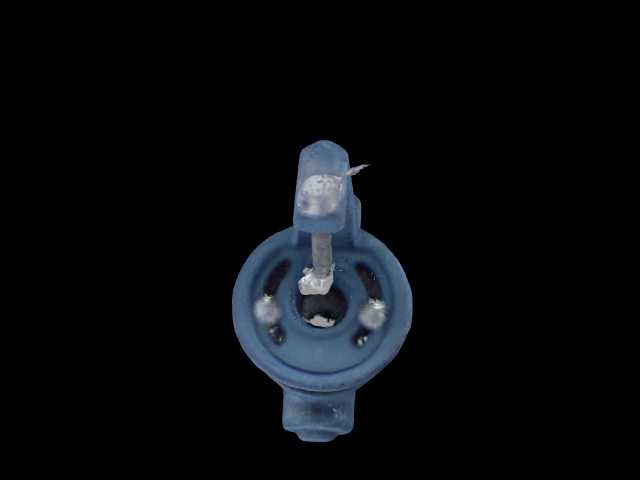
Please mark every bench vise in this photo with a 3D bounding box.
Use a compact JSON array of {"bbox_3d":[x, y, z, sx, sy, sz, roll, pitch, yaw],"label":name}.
[{"bbox_3d":[-0.008,0.004,0.398,0.121,0.220,0.207,-11,48,-10],"label":"bench vise"}]
